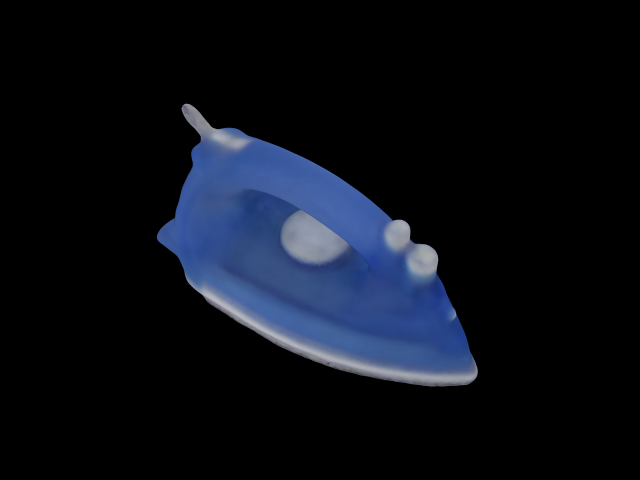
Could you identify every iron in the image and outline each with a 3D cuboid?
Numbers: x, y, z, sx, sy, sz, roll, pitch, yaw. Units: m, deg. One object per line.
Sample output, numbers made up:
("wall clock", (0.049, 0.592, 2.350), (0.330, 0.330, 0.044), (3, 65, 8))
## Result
("iron", (0.004, 0.001, 0.400), (0.257, 0.141, 0.119), (27, 57, 20))
